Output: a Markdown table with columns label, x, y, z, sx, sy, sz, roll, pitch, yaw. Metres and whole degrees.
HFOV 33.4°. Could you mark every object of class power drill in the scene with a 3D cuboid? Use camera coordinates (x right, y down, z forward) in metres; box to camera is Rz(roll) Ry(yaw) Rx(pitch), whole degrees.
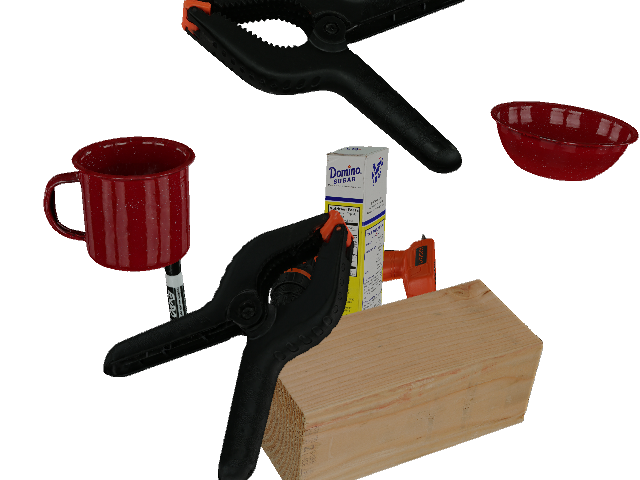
| label | x | y | z | sx | sy | sz | roll | pitch | yaw |
| --- | --- | --- | --- | --- | --- | --- | --- | --- | --- |
| power drill | 0.038 | 0.048 | 1.222 | 0.188 | 0.057 | 0.184 | 0 | 28 | 8 |

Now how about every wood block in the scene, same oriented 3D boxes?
| label | x | y | z | sx | sy | sz | roll | pitch | yaw |
| --- | --- | --- | --- | --- | --- | --- | --- | --- | --- |
| wood block | 0.056 | 0.111 | 0.828 | 0.205 | 0.090 | 0.091 | -13 | 38 | -25 |

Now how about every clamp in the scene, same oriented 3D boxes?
| label | x | y | z | sx | sy | sz | roll | pitch | yaw |
| --- | --- | --- | --- | --- | --- | --- | --- | --- | --- |
| clamp | 0.009 | -0.127 | 0.732 | 0.210 | 0.164 | 0.036 | 5 | -27 | -8 |
| clamp | -0.036 | 0.059 | 0.634 | 0.171 | 0.120 | 0.039 | -42 | -22 | -2 |

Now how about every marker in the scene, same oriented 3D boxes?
| label | x | y | z | sx | sy | sz | roll | pitch | yaw |
| --- | --- | --- | --- | --- | --- | --- | --- | --- | --- |
| marker | -0.148 | 0.060 | 1.099 | 0.020 | 0.121 | 0.020 | -2 | 30 | 1 |

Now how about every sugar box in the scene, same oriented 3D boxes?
| label | x | y | z | sx | sy | sz | roll | pitch | yaw |
| --- | --- | --- | --- | --- | --- | --- | --- | --- | --- |
| sugar box | 0.032 | 0.000 | 1.020 | 0.048 | 0.176 | 0.093 | 3 | 9 | 16 |

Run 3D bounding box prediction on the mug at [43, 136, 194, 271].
| label | x | y | z | sx | sy | sz | roll | pitch | yaw |
| --- | --- | --- | --- | --- | --- | --- | --- | --- | --- |
| mug | -0.155 | -0.027 | 0.829 | 0.117 | 0.081 | 0.093 | -4 | 25 | -10 |

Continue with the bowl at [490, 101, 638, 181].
| label | x | y | z | sx | sy | sz | roll | pitch | yaw |
| --- | --- | --- | --- | --- | --- | --- | --- | --- | --- |
| bowl | 0.265 | -0.107 | 1.182 | 0.162 | 0.055 | 0.162 | 5 | 23 | -3 |
